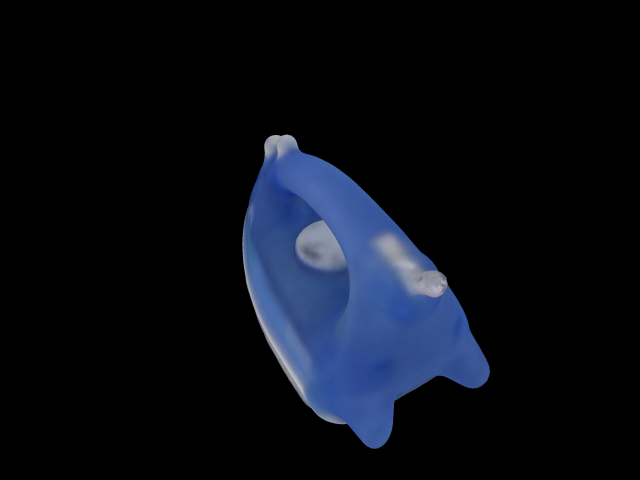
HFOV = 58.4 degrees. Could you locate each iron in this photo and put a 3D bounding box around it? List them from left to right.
[{"bbox_3d":[0.004,0.001,0.400,0.119,0.141,0.257,-24,50,-21],"label":"iron"}]
